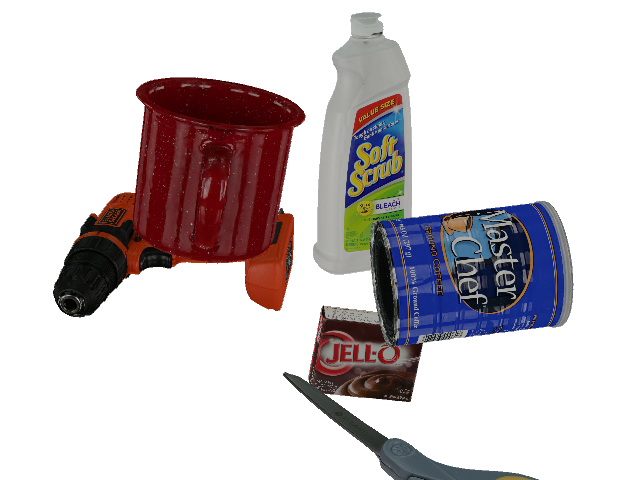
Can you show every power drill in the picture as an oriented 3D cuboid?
[{"bbox_3d":[-0.121,0.016,0.921,0.187,0.057,0.184,6,29,4],"label":"power drill"}]

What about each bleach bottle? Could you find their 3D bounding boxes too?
[{"bbox_3d":[0.040,-0.096,1.055,0.102,0.251,0.068,-10,24,-17],"label":"bleach bottle"}]

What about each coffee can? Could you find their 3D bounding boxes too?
[{"bbox_3d":[0.118,0.027,0.855,0.140,0.103,0.103,-7,1,-5],"label":"coffee can"}]

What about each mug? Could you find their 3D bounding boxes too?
[{"bbox_3d":[-0.059,-0.035,0.587,0.093,0.081,0.117,6,22,-10],"label":"mug"}]

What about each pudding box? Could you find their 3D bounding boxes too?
[{"bbox_3d":[0.049,0.122,1.146,0.113,0.090,0.039,6,24,-8],"label":"pudding box"}]

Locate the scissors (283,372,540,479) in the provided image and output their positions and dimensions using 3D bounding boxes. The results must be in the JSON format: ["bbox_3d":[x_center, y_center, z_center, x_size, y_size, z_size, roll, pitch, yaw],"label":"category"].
[{"bbox_3d":[0.062,0.116,0.560,0.096,0.016,0.202,-5,27,-25],"label":"scissors"}]
